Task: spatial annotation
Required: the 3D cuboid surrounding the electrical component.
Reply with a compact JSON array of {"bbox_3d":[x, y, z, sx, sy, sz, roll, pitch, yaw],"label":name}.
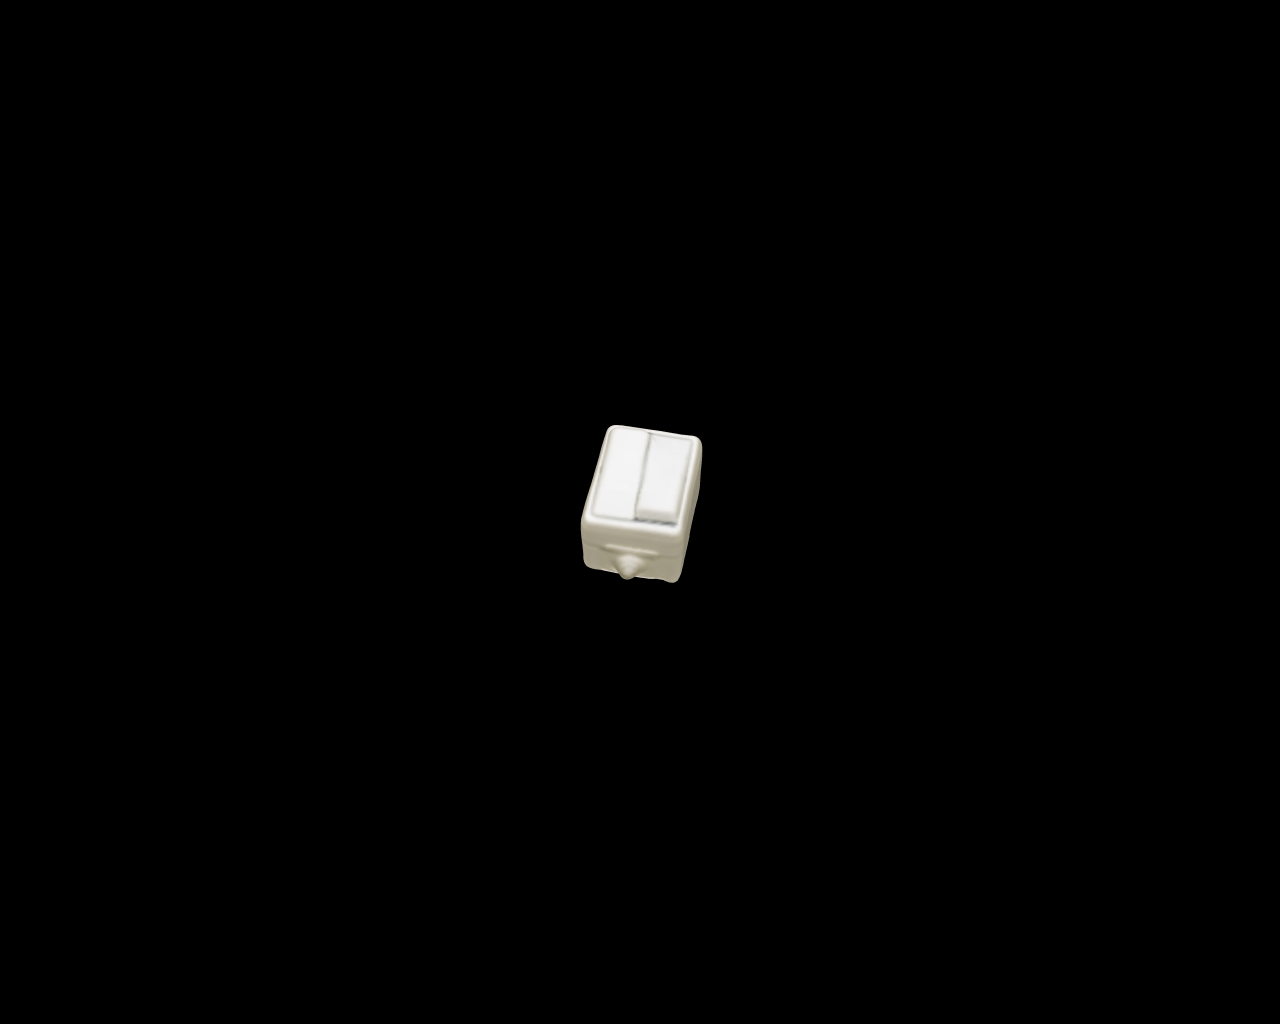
[{"bbox_3d":[0.001,-0.003,0.650,0.062,0.096,0.061,9,-36,7],"label":"electrical component"}]
